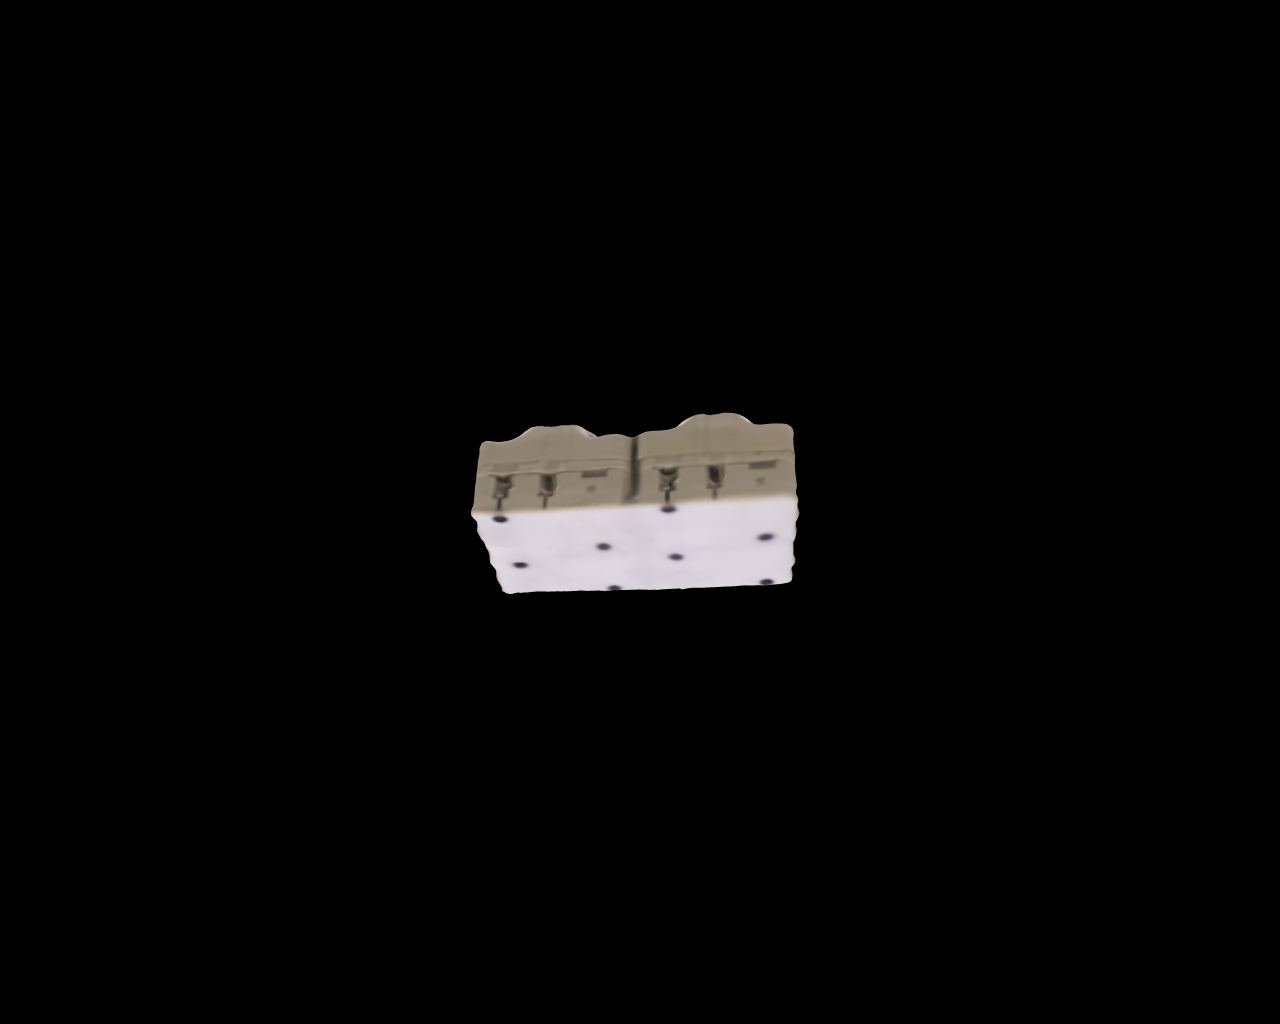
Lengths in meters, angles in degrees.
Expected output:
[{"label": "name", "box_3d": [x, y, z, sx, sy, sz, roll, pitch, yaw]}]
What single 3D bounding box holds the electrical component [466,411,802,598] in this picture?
[{"label": "electrical component", "box_3d": [0.001, -0.003, 0.650, 0.186, 0.060, 0.105, -3, -32, 5]}]
